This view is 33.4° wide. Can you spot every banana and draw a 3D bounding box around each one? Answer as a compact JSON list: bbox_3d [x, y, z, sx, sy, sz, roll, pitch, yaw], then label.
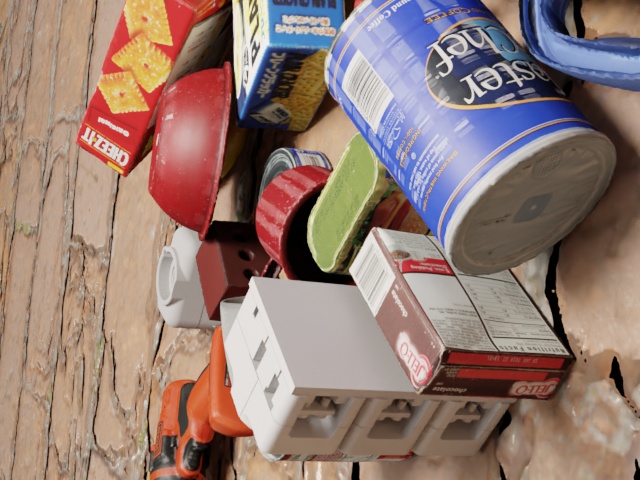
[{"bbox_3d":[-0.123,-0.082,1.088,0.198,0.037,0.069,-6,80,62],"label":"banana"}]

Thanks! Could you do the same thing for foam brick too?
[{"bbox_3d":[-0.074,0.029,0.956,0.051,0.052,0.078,-58,38,40],"label":"foam brick"}]

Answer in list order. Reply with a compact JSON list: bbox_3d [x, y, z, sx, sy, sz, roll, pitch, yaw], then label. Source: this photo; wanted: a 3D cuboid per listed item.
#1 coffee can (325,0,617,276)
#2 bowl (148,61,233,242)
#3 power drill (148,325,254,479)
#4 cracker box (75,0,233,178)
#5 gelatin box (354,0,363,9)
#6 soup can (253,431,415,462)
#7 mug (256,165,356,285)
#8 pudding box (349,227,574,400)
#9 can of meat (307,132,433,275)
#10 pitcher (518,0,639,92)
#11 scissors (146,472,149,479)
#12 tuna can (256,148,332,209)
[{"bbox_3d":[0.079,-0.066,0.589,0.140,0.102,0.103,57,136,31],"label":"coffee can"},{"bbox_3d":[-0.118,-0.082,0.944,0.162,0.055,0.162,-172,90,-78],"label":"bowl"},{"bbox_3d":[-0.105,0.177,0.955,0.188,0.057,0.184,-51,31,44],"label":"power drill"},{"bbox_3d":[-0.143,-0.187,1.022,0.214,0.072,0.164,-56,0,42],"label":"cracker box"},{"bbox_3d":[0.053,-0.131,0.705,0.089,0.030,0.073,28,113,52],"label":"gelatin box"},{"bbox_3d":[0.014,0.114,0.714,0.069,0.102,0.068,-20,67,61],"label":"soup can"},{"bbox_3d":[-0.005,0.001,0.778,0.117,0.093,0.082,-55,25,0],"label":"mug"},{"bbox_3d":[0.079,0.042,0.615,0.039,0.089,0.113,-65,32,30],"label":"pudding box"},{"bbox_3d":[0.049,-0.020,0.691,0.102,0.083,0.057,-62,33,36],"label":"can of meat"},{"bbox_3d":[0.141,-0.163,0.493,0.243,0.149,0.145,26,142,65],"label":"pitcher"},{"bbox_3d":[-0.167,0.324,1.119,0.096,0.016,0.202,-17,70,61],"label":"scissors"},{"bbox_3d":[-0.022,-0.034,0.887,0.086,0.033,0.086,-20,68,61],"label":"tuna can"}]
